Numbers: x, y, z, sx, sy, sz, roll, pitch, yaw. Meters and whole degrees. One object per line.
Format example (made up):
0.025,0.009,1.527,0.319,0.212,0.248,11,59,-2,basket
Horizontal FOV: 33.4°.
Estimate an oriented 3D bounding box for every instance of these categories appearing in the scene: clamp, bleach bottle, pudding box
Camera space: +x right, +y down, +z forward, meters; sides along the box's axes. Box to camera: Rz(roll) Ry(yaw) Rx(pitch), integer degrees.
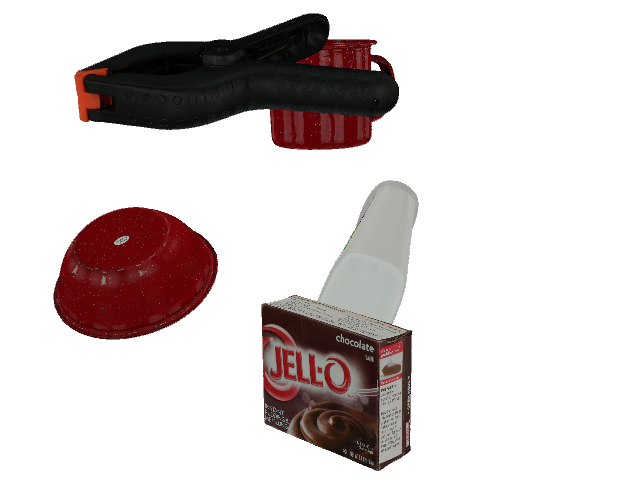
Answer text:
-0.051,-0.097,0.605,0.171,0.039,0.120,-4,25,-11,clamp
0.053,0.010,1.027,0.068,0.103,0.250,23,24,1,bleach bottle
0.009,0.093,0.719,0.114,0.090,0.039,12,20,41,pudding box

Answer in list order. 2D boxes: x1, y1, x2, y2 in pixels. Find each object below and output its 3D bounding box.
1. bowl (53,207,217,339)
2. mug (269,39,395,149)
-0.181,0.018,1.011,0.162,0.055,0.162,-7,41,6,bowl
0.010,-0.119,0.860,0.117,0.081,0.093,-10,15,-32,mug
